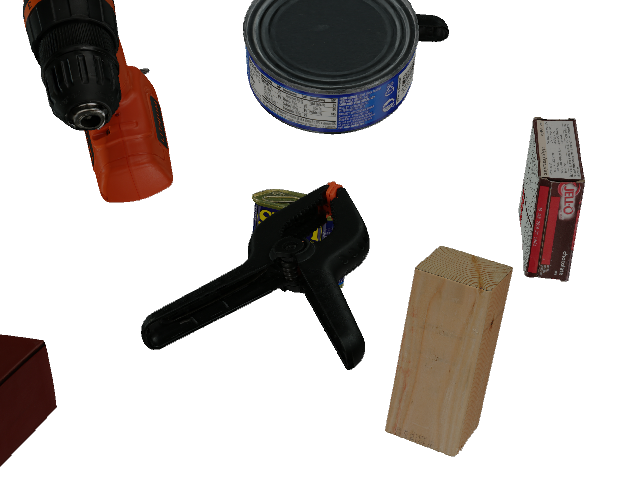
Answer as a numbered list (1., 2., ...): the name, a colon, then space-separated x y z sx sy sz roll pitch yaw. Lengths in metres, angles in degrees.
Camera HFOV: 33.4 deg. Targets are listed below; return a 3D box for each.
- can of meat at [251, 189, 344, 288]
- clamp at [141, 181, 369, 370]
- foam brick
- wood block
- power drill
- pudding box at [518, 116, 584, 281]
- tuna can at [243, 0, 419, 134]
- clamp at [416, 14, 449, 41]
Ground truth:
1. can of meat: -0.021 0.001 1.070 0.102 0.084 0.057 13 18 25
2. clamp: -0.030 0.021 0.794 0.165 0.036 0.209 0 34 16
3. foam brick: -0.211 0.100 0.668 0.053 0.051 0.078 6 29 21
4. wood block: 0.145 0.124 1.207 0.090 0.206 0.090 17 23 21
5. power drill: -0.141 -0.105 0.681 0.057 0.184 0.187 -13 -31 -4
6. pudding box: 0.183 -0.035 0.847 0.039 0.090 0.113 5 32 4
7. tuna can: 0.005 -0.094 0.530 0.086 0.086 0.034 0 -35 0
8. clamp: 0.023 -0.187 0.932 0.120 0.171 0.039 -39 -21 -19
